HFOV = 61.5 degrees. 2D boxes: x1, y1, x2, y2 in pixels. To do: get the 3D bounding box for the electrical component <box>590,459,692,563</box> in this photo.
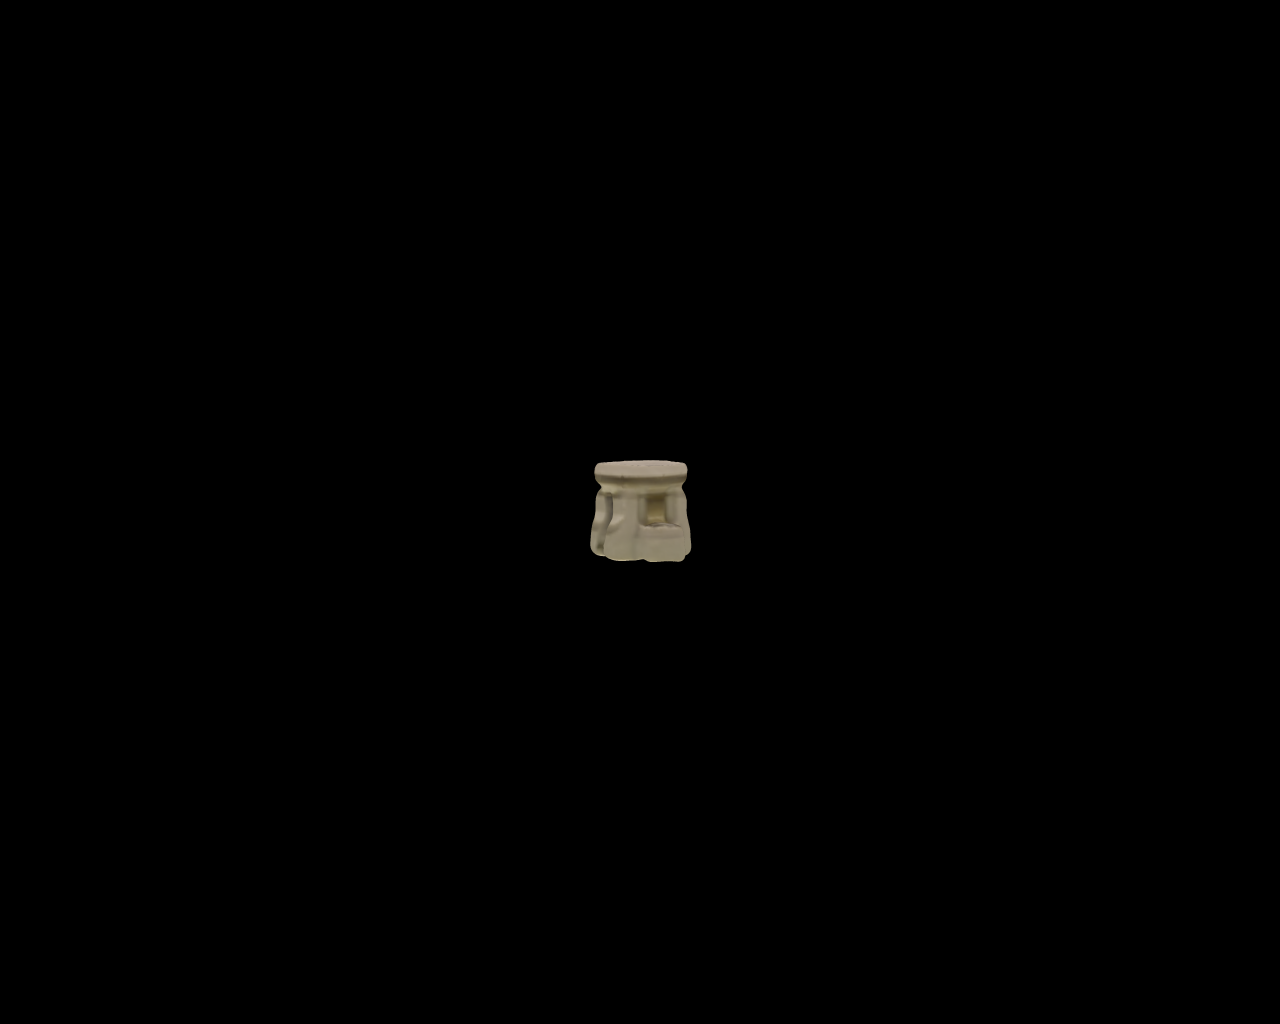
[{"bbox_3d":[0.001,-0.003,0.650,0.058,0.057,0.078,-2,5,-24],"label":"electrical component"}]
